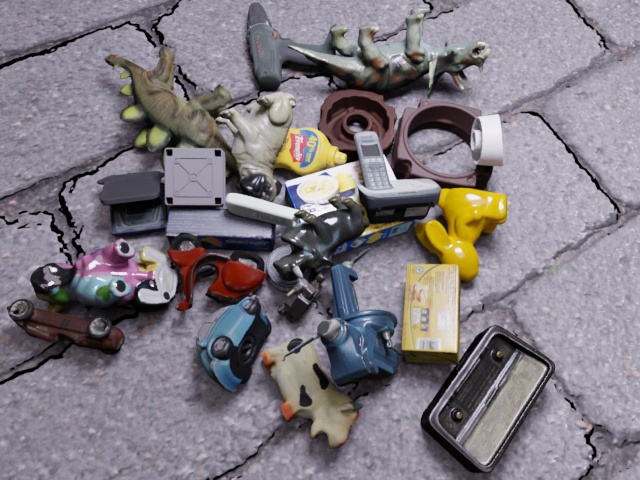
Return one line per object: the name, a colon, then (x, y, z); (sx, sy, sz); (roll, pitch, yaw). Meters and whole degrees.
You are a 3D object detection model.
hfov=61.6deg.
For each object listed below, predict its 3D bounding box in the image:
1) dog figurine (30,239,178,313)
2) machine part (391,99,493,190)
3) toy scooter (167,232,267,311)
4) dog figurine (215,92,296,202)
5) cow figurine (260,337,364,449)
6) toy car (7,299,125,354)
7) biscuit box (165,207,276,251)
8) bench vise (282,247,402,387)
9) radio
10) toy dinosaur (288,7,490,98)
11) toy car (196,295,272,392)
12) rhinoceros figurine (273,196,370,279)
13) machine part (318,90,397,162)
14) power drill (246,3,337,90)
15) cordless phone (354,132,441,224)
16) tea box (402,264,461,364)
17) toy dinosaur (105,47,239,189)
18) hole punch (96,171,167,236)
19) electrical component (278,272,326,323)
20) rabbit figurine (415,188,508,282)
dog figurine: (-0.389, 0.079, 0.952); (0.219, 0.191, 0.108); (-15, 66, 27)
machine part: (0.256, -0.188, 1.122); (0.202, 0.087, 0.201); (12, 65, 0)
toy scooter: (-0.193, 0.073, 0.968); (0.184, 0.075, 0.135); (18, 72, -14)
dog figurine: (-0.096, -0.172, 1.033); (0.172, 0.121, 0.190); (-24, 100, -4)
cow figurine: (-0.010, 0.256, 0.907); (0.127, 0.085, 0.195); (-24, 69, -7)
toy car: (-0.435, 0.152, 0.915); (0.202, 0.089, 0.053); (12, 61, 0)
biscuit box: (-0.186, -0.020, 1.028); (0.203, 0.059, 0.063); (2, 64, -3)
bench vise: (0.052, 0.132, 0.915); (0.223, 0.129, 0.241); (25, 43, -40)
radio: (0.285, 0.266, 0.924); (0.131, 0.073, 0.229); (38, 68, 12)
toy dinosaur: (0.146, -0.381, 1.165); (0.405, 0.191, 0.131); (-12, 28, 2)
toy car: (-0.159, 0.168, 0.925); (0.103, 0.109, 0.161); (9, 54, 26)
rhinoceros figurine: (-0.002, -0.003, 0.952); (0.190, 0.073, 0.112); (-32, 112, -20)
machine part: (0.078, -0.240, 1.149); (0.179, 0.056, 0.179); (1, 65, -3)
power drill: (-0.064, -0.449, 1.220); (0.207, 0.086, 0.232); (2, 67, -7)
cordless phone: (0.138, -0.129, 1.016); (0.147, 0.088, 0.184); (-6, 63, -8)
tea box: (0.201, 0.130, 0.963); (0.098, 0.068, 0.169); (1, 59, 18)
toy dinosaur: (-0.272, -0.234, 1.100); (0.471, 0.105, 0.198); (36, 76, 6)
hole punch: (-0.354, -0.073, 1.036); (0.142, 0.092, 0.116); (-10, 36, -6)
electrical component: (-0.036, 0.103, 0.967); (0.045, 0.102, 0.078); (36, 46, 4)
rabbit figurine: (0.271, -0.009, 1.030); (0.162, 0.122, 0.173); (10, 85, -7)
